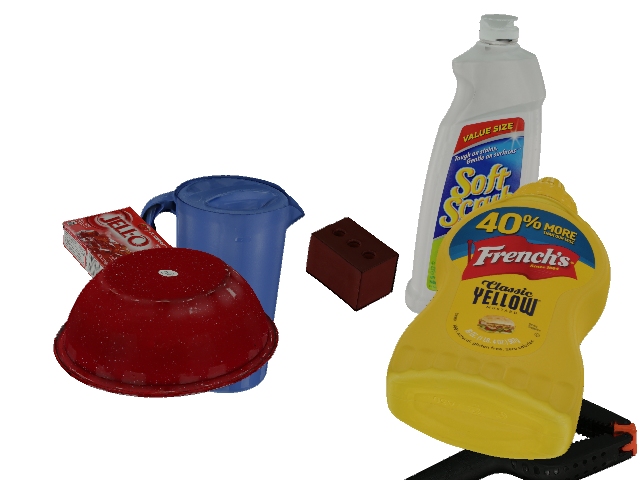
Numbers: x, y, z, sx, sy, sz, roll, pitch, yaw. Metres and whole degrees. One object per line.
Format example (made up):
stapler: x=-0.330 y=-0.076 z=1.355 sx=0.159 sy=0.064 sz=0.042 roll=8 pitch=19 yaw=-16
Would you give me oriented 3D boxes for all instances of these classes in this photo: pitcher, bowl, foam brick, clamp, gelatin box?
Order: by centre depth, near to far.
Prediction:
bowl: x=-0.110 y=0.048 z=0.763 sx=0.162 sy=0.055 sz=0.162 roll=1 pitch=23 yaw=-1
clamp: x=0.157 y=0.173 z=0.904 sx=0.210 sy=0.036 sz=0.164 roll=3 pitch=41 yaw=22
gelatin box: x=-0.192 y=0.005 z=1.008 sx=0.073 sy=0.030 sz=0.089 roll=-15 pitch=39 yaw=-34
foam brick: x=0.031 y=0.022 z=1.060 sx=0.052 sy=0.051 sz=0.078 roll=-26 pitch=47 yaw=-34
pitcher: x=-0.120 y=0.052 z=1.256 sx=0.149 sy=0.243 sz=0.144 roll=21 pitch=26 yaw=34

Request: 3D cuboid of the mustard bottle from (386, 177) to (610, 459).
mustard bottle: x=0.108 y=0.028 z=0.589 sx=0.096 sy=0.058 sz=0.191 roll=11 pitch=43 yaw=18

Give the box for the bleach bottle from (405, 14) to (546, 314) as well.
bleach bottle: x=0.129 y=-0.060 z=0.885 sx=0.102 sy=0.251 sz=0.068 roll=6 pitch=21 yaw=10
